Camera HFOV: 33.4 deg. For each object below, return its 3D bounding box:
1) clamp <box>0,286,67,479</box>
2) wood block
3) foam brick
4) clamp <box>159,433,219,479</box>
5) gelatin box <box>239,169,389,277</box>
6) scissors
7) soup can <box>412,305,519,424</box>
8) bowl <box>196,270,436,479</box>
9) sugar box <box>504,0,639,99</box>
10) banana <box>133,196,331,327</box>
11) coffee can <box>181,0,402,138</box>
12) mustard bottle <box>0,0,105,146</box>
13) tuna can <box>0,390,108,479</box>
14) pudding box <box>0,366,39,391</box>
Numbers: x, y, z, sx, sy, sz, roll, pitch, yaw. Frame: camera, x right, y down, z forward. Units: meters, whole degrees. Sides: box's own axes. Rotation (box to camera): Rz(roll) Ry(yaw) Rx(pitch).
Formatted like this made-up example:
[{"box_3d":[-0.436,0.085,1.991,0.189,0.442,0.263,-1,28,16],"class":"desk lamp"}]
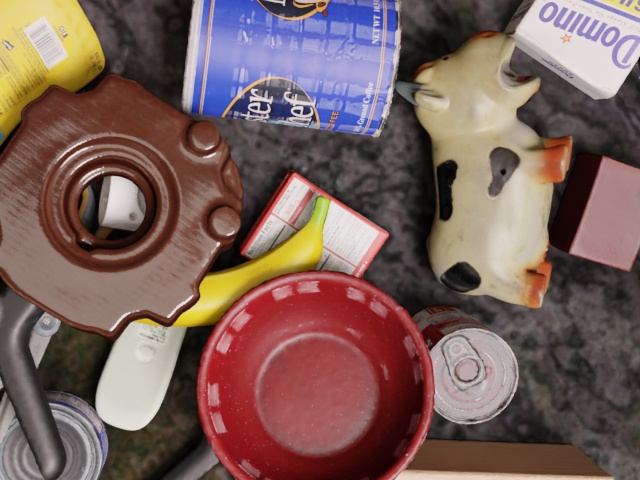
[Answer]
[{"box_3d":[-0.246,0.054,0.739,0.164,0.036,0.210,6,86,1],"class":"clamp"},{"box_3d":[0.104,0.206,0.806,0.206,0.091,0.090,3,96,-7],"class":"wood block"},{"box_3d":[0.216,-0.022,0.812,0.053,0.051,0.078,18,94,-9],"class":"foam brick"},{"box_3d":[-0.050,0.161,0.810,0.120,0.039,0.171,27,93,-10],"class":"clamp"},{"box_3d":[-0.005,0.001,0.802,0.089,0.030,0.073,33,93,-8],"class":"gelatin box"},{"box_3d":[-0.178,0.054,0.775,0.096,0.016,0.202,8,82,-15],"class":"scissors"},{"box_3d":[0.099,0.089,0.786,0.068,0.102,0.068,-1,96,-6],"class":"soup can"},{"box_3d":[-0.003,0.105,0.742,0.162,0.055,0.162,0,76,2],"class":"bowl"},{"box_3d":[0.224,-0.203,0.796,0.093,0.048,0.176,31,91,-8],"class":"sugar box"},{"box_3d":[-0.079,0.027,0.762,0.197,0.037,0.069,-16,87,-9],"class":"banana"},{"box_3d":[-0.022,-0.131,0.748,0.140,0.103,0.103,7,96,-7],"class":"coffee can"},{"box_3d":[-0.242,-0.102,0.715,0.191,0.058,0.096,-43,131,-21],"class":"mustard bottle"},{"box_3d":[-0.203,0.158,0.796,0.086,0.034,0.086,-1,96,-6],"class":"tuna can"},{"box_3d":[-0.277,0.082,0.778,0.113,0.039,0.090,-27,96,-6],"class":"pudding box"}]
